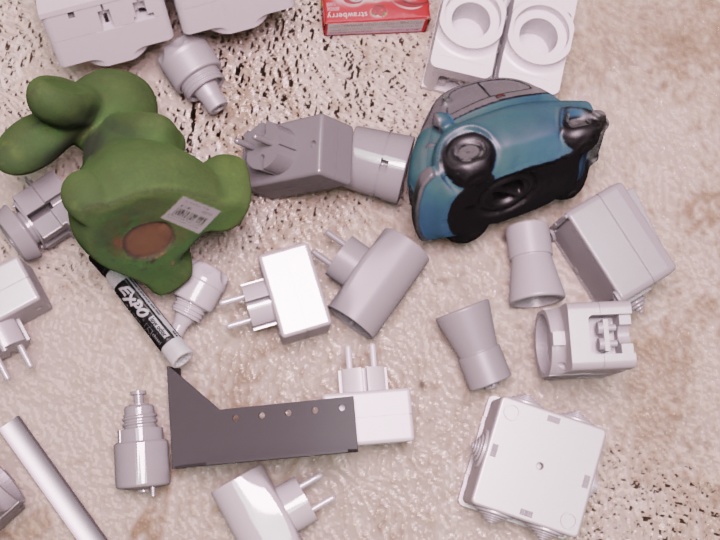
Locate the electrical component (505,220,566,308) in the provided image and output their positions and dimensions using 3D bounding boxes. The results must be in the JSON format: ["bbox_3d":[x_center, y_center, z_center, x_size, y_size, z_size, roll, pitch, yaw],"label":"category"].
[{"bbox_3d":[0.135,-0.007,0.847,0.044,0.044,0.065,-4,75,-5],"label":"electrical component"}]

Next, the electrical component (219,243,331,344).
[{"bbox_3d":[-0.068,0.024,0.823,0.077,0.047,0.065,-16,81,-7],"label":"electrical component"}]

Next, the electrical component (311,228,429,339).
[{"bbox_3d":[0.000,0.000,0.834,0.079,0.043,0.077,35,79,4],"label":"electrical component"}]

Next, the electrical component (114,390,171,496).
[{"bbox_3d":[-0.163,0.129,0.800,0.040,0.040,0.078,-4,79,-5],"label":"electrical component"}]

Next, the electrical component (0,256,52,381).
[{"bbox_3d":[-0.272,0.045,0.804,0.083,0.047,0.075,-29,82,-9],"label":"electrical component"}]

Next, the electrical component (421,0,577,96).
[{"bbox_3d":[0.124,-0.232,0.879,0.105,0.060,0.186,13,79,-1],"label":"electrical component"}]

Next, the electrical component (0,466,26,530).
[{"bbox_3d":[-0.313,0.130,0.764,0.062,0.089,0.150,-42,85,-10],"label":"electrical component"}]

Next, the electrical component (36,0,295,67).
[{"bbox_3d":[-0.155,-0.229,0.837,0.186,0.060,0.105,-16,52,-7],"label":"electrical component"}]

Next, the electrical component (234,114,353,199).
[{"bbox_3d":[-0.061,-0.089,0.813,0.083,0.076,0.047,-7,75,39],"label":"electrical component"}]

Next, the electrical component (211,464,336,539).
[{"bbox_3d":[-0.057,0.179,0.796,0.079,0.043,0.077,-29,82,-9],"label":"electrical component"}]

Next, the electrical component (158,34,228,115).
[{"bbox_3d":[-0.129,-0.153,0.855,0.043,0.043,0.062,-32,84,-9],"label":"electrical component"}]

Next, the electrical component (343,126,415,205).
[{"bbox_3d":[0.014,-0.084,0.846,0.047,0.055,0.055,15,78,3],"label":"electrical component"}]

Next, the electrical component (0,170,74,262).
[{"bbox_3d":[-0.245,-0.039,0.824,0.055,0.048,0.066,-37,84,-17],"label":"electrical component"}]

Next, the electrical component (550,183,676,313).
[{"bbox_3d":[0.202,-0.013,0.841,0.061,0.061,0.096,-30,83,-9],"label":"electrical component"}]

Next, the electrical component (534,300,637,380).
[{"bbox_3d":[0.165,0.054,0.811,0.056,0.089,0.050,-2,79,-4],"label":"electrical component"}]

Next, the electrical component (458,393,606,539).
[{"bbox_3d":[0.131,0.148,0.812,0.100,0.048,0.099,19,78,0],"label":"electrical component"}]

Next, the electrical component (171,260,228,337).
[{"bbox_3d":[-0.128,0.025,0.825,0.035,0.035,0.061,28,82,2],"label":"electrical component"}]

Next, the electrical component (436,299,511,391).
[{"bbox_3d":[0.090,0.060,0.831,0.044,0.044,0.065,-21,86,-8],"label":"electrical component"}]

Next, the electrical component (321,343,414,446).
[{"bbox_3d":[0.003,0.094,0.814,0.066,0.047,0.076,-4,80,-5],"label":"electrical component"}]
